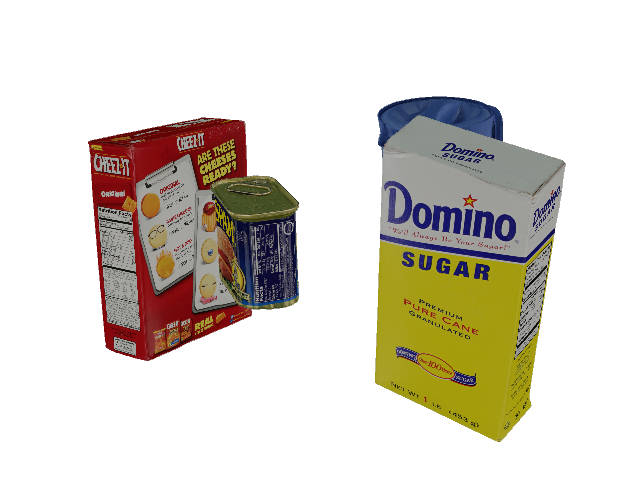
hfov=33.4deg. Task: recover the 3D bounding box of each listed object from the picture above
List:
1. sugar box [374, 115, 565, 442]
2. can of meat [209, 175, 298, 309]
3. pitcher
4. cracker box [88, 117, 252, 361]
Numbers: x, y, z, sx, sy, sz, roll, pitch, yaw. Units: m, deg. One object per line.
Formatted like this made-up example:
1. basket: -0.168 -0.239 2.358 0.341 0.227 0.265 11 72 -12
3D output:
1. sugar box: 0.080 0.025 0.611 0.093 0.176 0.048 21 43 29
2. can of meat: -0.053 0.001 0.878 0.057 0.084 0.102 -8 21 -16
3. pitcher: 0.147 -0.046 1.278 0.149 0.243 0.145 -1 24 6
4. cracker box: -0.147 -0.007 1.076 0.072 0.214 0.163 9 18 35
